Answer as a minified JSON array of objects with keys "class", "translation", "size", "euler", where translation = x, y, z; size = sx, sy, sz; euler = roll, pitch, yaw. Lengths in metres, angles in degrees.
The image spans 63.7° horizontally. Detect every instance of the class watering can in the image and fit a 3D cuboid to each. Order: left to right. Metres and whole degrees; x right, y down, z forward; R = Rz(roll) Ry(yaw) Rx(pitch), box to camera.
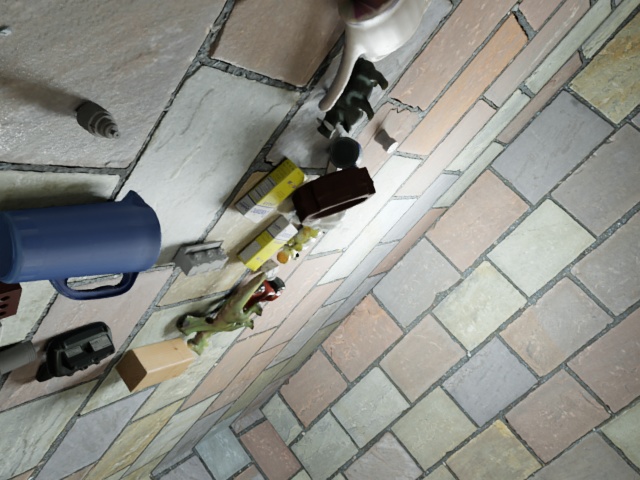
[{"class":"watering can","translation":[0.095,-0.399,0.976],"size":[0.105,0.346,0.223],"euler":[47,9,19]}]

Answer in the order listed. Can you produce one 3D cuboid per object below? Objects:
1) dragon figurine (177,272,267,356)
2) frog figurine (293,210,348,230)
[{"class":"dragon figurine","translation":[-0.318,0.237,1.596],"size":[0.245,0.124,0.401],"euler":[-17,-31,-36]},{"class":"frog figurine","translation":[0.005,-0.076,1.513],"size":[0.135,0.122,0.162],"euler":[-32,4,39]}]
